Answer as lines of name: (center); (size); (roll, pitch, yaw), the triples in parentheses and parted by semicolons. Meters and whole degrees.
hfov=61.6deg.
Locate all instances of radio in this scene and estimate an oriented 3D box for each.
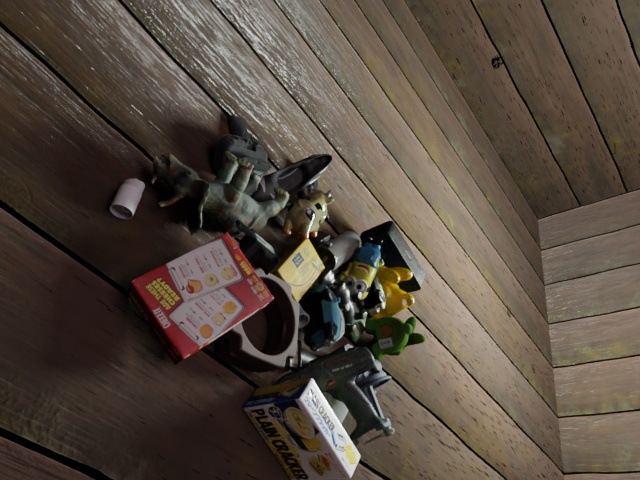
radio: (0.218, 0.063, 1.674); (0.229, 0.131, 0.073); (57, 35, -18)

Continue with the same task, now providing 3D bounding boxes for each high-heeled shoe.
high-heeled shoe: (-0.066, -0.157, 1.375); (0.086, 0.145, 0.249); (62, 33, -11)

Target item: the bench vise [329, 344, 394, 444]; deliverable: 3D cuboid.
bench vise: (0.117, 0.382, 1.365); (0.241, 0.129, 0.223); (65, 15, 22)

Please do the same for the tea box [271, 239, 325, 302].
tea box: (-0.066, 0.078, 1.324); (0.098, 0.068, 0.170); (60, 36, -16)

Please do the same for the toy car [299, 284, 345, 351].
toy car: (0.015, 0.198, 1.321); (0.102, 0.109, 0.162); (30, 34, -41)

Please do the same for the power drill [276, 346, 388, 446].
power drill: (0.041, 0.358, 1.212); (0.232, 0.086, 0.207); (-25, 70, -16)

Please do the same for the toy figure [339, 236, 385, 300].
toy figure: (0.126, 0.082, 1.509); (0.089, 0.082, 0.180); (43, 64, -48)

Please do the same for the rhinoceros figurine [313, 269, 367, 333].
rhinoceros figurine: (0.050, 0.158, 1.412); (0.073, 0.112, 0.190); (-45, 126, -31)

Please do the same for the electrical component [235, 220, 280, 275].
electrical component: (-0.143, 0.013, 1.139); (0.119, 0.048, 0.075); (39, 10, -31)

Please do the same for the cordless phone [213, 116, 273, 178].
cordless phone: (-0.204, -0.236, 1.300); (0.146, 0.089, 0.184); (6, 58, -52)

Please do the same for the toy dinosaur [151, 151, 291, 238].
toy dinosaur: (-0.187, -0.072, 1.187); (0.192, 0.131, 0.404); (-56, 146, -1)

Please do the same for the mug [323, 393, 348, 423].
mug: (0.012, 0.402, 1.259); (0.109, 0.081, 0.107); (54, 47, -30)

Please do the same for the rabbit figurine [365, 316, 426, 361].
rabbit figurine: (0.214, 0.277, 1.553); (0.170, 0.159, 0.121); (60, 6, -63)

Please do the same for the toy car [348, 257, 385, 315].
toy car: (0.138, 0.120, 1.571); (0.056, 0.074, 0.202); (28, 45, -59)

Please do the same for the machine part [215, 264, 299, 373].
machine part: (-0.141, 0.171, 1.157); (0.201, 0.087, 0.201); (33, 48, -40)

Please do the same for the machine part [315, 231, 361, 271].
machine part: (0.048, 0.032, 1.501); (0.243, 0.079, 0.079); (-33, 101, -55)

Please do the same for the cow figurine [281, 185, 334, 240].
cow figurine: (-0.028, -0.073, 1.377); (0.195, 0.086, 0.127); (-19, 126, -73)

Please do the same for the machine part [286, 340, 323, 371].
machine part: (-0.038, 0.283, 1.288); (0.138, 0.039, 0.084); (28, 44, -43)

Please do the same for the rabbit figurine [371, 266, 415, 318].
rabbit figurine: (0.196, 0.142, 1.611); (0.122, 0.162, 0.173); (-13, 66, -44)

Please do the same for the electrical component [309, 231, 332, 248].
electrical component: (-0.003, -0.004, 1.443); (0.063, 0.094, 0.021); (-29, 134, -55)
